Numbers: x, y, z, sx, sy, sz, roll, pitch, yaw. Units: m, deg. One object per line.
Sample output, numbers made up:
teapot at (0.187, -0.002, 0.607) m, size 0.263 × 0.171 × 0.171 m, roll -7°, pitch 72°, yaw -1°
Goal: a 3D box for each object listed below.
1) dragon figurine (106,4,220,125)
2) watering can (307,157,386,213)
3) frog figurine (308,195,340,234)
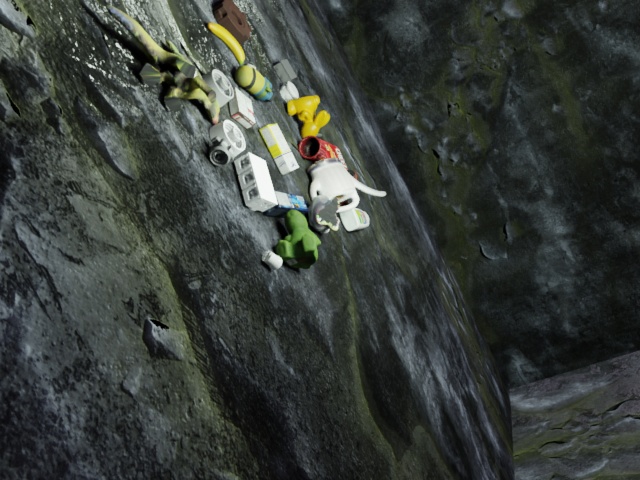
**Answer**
dragon figurine at (-0.393, -0.465, 1.369) m, size 0.403 × 0.122 × 0.248 m, roll 52°, pitch 8°, yaw -32°
watering can at (0.090, -0.219, 2.013) m, size 0.350 × 0.102 × 0.227 m, roll -16°, pitch 73°, yaw -36°
frog figurine at (0.006, -0.092, 1.837) m, size 0.159 × 0.123 × 0.136 m, roll -170°, pitch -119°, yaw -73°
